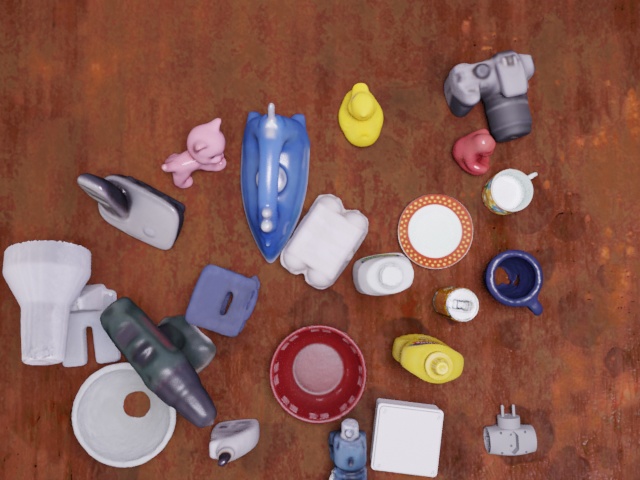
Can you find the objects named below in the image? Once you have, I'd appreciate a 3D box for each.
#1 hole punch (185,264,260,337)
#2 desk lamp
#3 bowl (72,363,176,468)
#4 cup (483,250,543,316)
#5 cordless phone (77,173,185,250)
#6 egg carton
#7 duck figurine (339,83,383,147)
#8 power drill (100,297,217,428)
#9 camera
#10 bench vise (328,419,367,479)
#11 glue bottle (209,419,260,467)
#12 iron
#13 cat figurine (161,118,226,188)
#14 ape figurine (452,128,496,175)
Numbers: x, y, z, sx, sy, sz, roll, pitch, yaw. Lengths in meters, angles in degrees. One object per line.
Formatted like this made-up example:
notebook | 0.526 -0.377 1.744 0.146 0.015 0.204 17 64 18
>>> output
hole punch | -0.159 0.099 0.951 0.101 0.091 0.109 21 87 1
desk lamp | -0.395 0.106 0.889 0.118 0.213 0.203 -7 87 0
bowl | -0.314 0.282 0.950 0.167 0.074 0.167 0 87 0
cup | 0.319 0.073 0.952 0.092 0.095 0.118 -37 88 -2
cordless phone | -0.300 -0.051 0.911 0.147 0.185 0.094 24 87 1
egg carton | 0.009 0.003 0.967 0.107 0.069 0.150 32 88 2
duck figurine | 0.071 -0.215 0.970 0.077 0.086 0.105 -6 87 0
power drill | -0.229 0.180 0.888 0.229 0.208 0.075 43 88 2
camera | 0.298 -0.237 0.964 0.143 0.101 0.137 -13 87 -1
bench vise | 0.038 0.393 0.873 0.121 0.219 0.207 -20 87 -1
glue bottle | -0.140 0.322 0.899 0.078 0.173 0.037 -4 87 0
iron | -0.079 -0.092 0.936 0.118 0.141 0.258 2 87 0
cat figurine | -0.205 -0.145 0.950 0.128 0.117 0.067 -30 87 -1
ape figurine | 0.267 -0.154 0.964 0.076 0.092 0.078 25 87 1
